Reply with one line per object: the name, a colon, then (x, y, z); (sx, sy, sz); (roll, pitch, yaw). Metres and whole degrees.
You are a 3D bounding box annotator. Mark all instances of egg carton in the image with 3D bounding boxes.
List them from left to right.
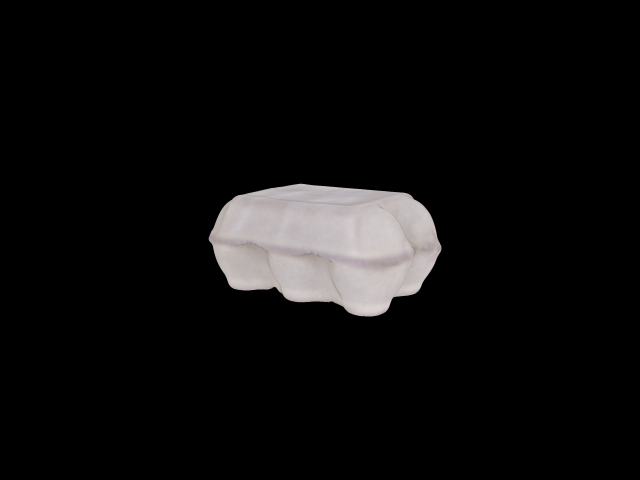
egg carton: (0.004, 0.001, 0.400); (0.149, 0.069, 0.107); (7, 15, 31)
